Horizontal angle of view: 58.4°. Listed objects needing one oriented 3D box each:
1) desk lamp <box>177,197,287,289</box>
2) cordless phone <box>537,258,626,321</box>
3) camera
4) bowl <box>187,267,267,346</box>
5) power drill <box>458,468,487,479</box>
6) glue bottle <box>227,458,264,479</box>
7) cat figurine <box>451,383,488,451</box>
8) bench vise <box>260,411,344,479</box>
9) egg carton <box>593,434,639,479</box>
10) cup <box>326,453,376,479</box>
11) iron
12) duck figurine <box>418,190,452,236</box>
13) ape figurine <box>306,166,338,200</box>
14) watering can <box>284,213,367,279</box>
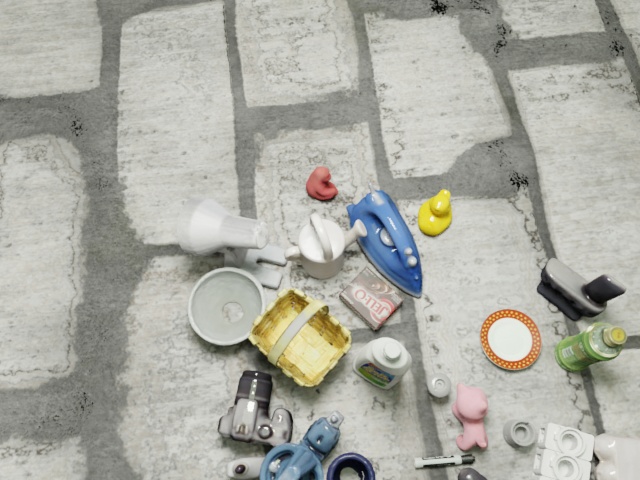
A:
[{"bbox_3d":[-0.177,0.003,1.200,0.203,0.213,0.118,14,70,6],"label":"desk lamp"},{"bbox_3d":[0.541,0.083,1.179,0.147,0.185,0.094,37,74,13],"label":"cordless phone"},{"bbox_3d":[-0.121,0.333,1.136,0.143,0.101,0.137,8,70,4],"label":"camera"},{"bbox_3d":[-0.193,0.148,1.220,0.167,0.075,0.167,0,69,1],"label":"bowl"},{"bbox_3d":[0.313,0.498,1.013,0.076,0.208,0.229,-42,74,-13],"label":"power drill"},{"bbox_3d":[-0.140,0.425,1.063,0.078,0.173,0.037,-5,69,-1],"label":"glue bottle"},{"bbox_3d":[0.301,0.344,1.119,0.067,0.118,0.128,-8,69,-2],"label":"cat figurine"},{"bbox_3d":[-0.040,0.398,1.047,0.121,0.220,0.207,19,71,8],"label":"bench vise"},{"bbox_3d":[0.606,0.434,1.108,0.150,0.069,0.107,4,69,2],"label":"egg carton"},{"bbox_3d":[0.069,0.462,1.089,0.117,0.095,0.092,35,74,13],"label":"cup"},{"bbox_3d":[0.159,-0.003,1.238,0.119,0.141,0.258,-27,71,-9],"label":"iron"},{"bbox_3d":[0.264,-0.066,1.290,0.077,0.086,0.105,26,72,10],"label":"duck figurine"},{"bbox_3d":[0.004,-0.137,1.316,0.076,0.092,0.078,-5,69,-1],"label":"ape figurine"},{"bbox_3d":[0.010,0.002,1.209,0.173,0.194,0.100,-38,73,-13],"label":"watering can"}]
